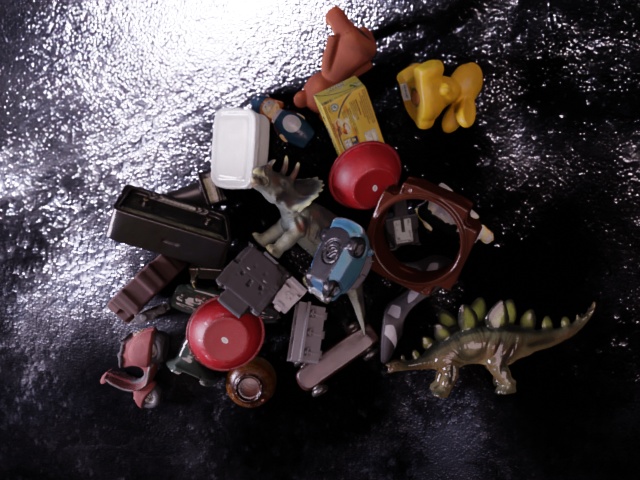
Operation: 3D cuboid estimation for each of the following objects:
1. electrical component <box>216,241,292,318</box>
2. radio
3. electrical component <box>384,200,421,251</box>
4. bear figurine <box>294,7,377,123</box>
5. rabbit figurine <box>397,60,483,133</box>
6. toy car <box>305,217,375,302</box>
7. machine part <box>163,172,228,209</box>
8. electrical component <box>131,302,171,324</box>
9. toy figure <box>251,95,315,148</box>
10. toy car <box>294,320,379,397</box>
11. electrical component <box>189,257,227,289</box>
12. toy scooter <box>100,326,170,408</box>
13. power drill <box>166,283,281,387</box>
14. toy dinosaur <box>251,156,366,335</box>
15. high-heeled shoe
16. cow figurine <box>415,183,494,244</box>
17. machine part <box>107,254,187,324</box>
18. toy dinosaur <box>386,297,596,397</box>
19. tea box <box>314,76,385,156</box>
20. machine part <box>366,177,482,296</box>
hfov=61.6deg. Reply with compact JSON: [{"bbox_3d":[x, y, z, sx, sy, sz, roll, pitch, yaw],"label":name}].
[{"bbox_3d":[-0.138,0.087,1.066,0.115,0.058,0.134,37,76,2],"label":"electrical component"},{"bbox_3d":[-0.296,-0.028,1.079,0.229,0.131,0.073,19,115,-18],"label":"radio"},{"bbox_3d":[0.170,-0.040,1.144,0.075,0.048,0.119,-14,106,0],"label":"electrical component"},{"bbox_3d":[0.028,-0.354,1.114,0.120,0.132,0.196,19,127,-33],"label":"bear figurine"},{"bbox_3d":[0.269,-0.306,1.112,0.173,0.122,0.162,-24,97,-18],"label":"rabbit figurine"},{"bbox_3d":[0.049,0.046,1.036,0.103,0.109,0.161,24,89,-39],"label":"toy car"},{"bbox_3d":[-0.275,-0.096,1.152,0.139,0.039,0.084,-21,102,-1],"label":"machine part"},{"bbox_3d":[-0.369,0.160,1.152,0.094,0.063,0.021,-21,95,2],"label":"electrical component"},{"bbox_3d":[-0.082,-0.257,1.136,0.154,0.058,0.064,37,55,-1],"label":"toy figure"},{"bbox_3d":[0.037,0.256,1.171,0.202,0.053,0.089,-36,73,0],"label":"toy car"},{"bbox_3d":[-0.233,0.067,1.146,0.102,0.078,0.045,1,118,-6],"label":"electrical component"},{"bbox_3d":[-0.401,0.270,1.156,0.135,0.075,0.183,9,98,0],"label":"toy scooter"},{"bbox_3d":[-0.224,0.204,1.151,0.232,0.086,0.207,22,98,-3],"label":"power drill"},{"bbox_3d":[0.003,0.001,1.127,0.404,0.131,0.192,43,86,-11],"label":"toy dinosaur"},{"bbox_3d":[0.212,0.149,1.144,0.145,0.086,0.248,11,82,7],"label":"high-heeled shoe"},{"bbox_3d":[0.288,-0.036,1.148,0.167,0.068,0.098,44,98,0],"label":"cow figurine"},{"bbox_3d":[-0.349,0.090,1.098,0.179,0.179,0.056,-44,97,2],"label":"machine part"},{"bbox_3d":[0.370,0.224,1.152,0.472,0.105,0.198,-6,90,-5],"label":"toy dinosaur"},{"bbox_3d":[0.065,-0.231,1.093,0.098,0.068,0.169,-24,127,0],"label":"tea box"},{"bbox_3d":[0.197,-0.007,1.056,0.202,0.087,0.200,25,113,13],"label":"machine part"}]
